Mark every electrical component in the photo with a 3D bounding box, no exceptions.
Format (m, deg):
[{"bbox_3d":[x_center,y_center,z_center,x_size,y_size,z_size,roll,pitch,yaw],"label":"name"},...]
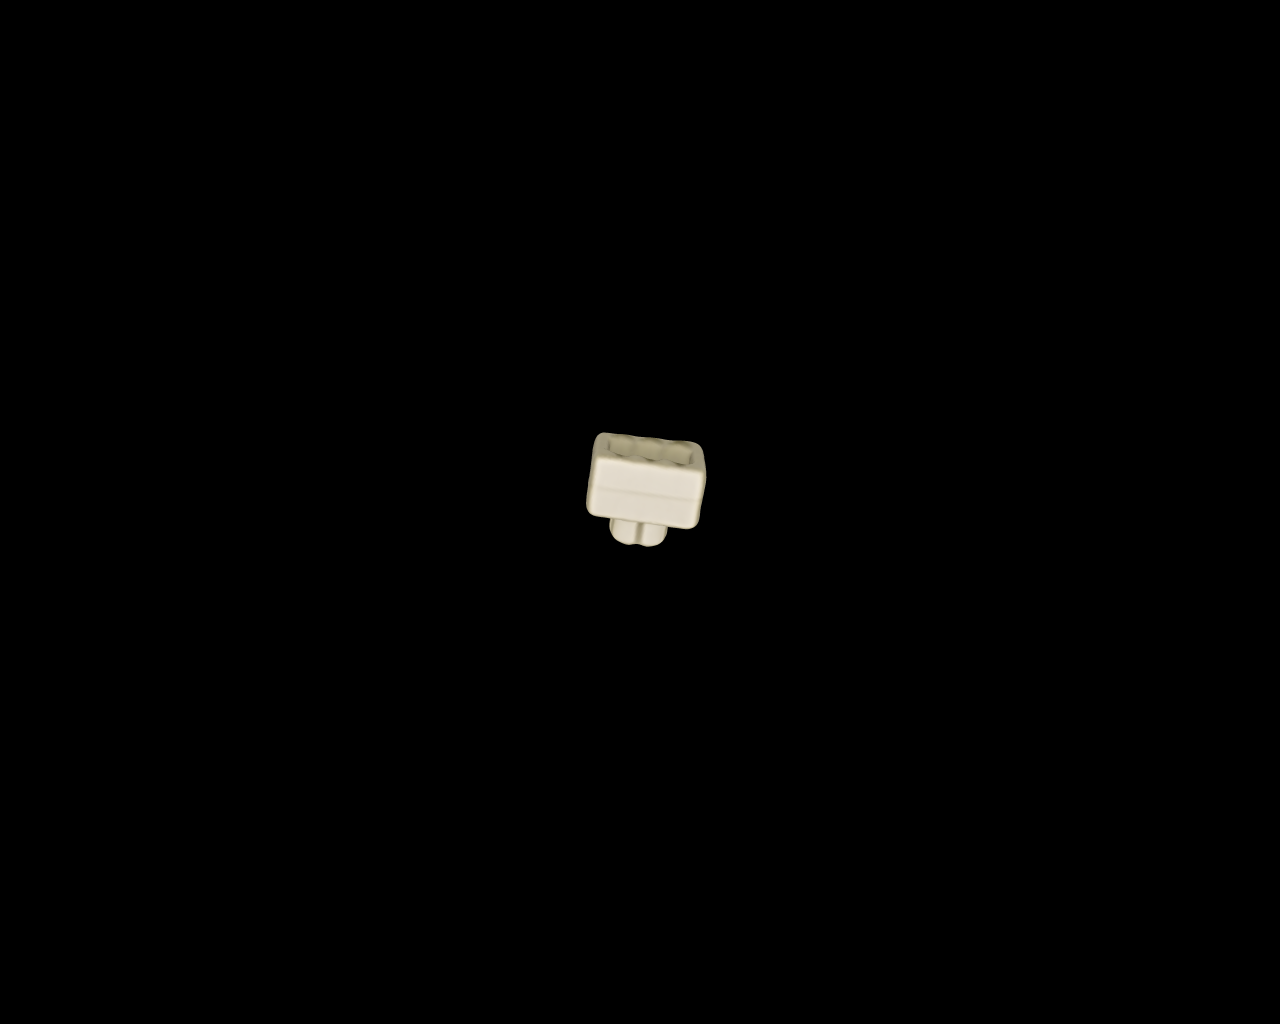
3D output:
[{"bbox_3d":[0.001,-0.003,0.650,0.066,0.076,0.047,8,24,-3],"label":"electrical component"}]
